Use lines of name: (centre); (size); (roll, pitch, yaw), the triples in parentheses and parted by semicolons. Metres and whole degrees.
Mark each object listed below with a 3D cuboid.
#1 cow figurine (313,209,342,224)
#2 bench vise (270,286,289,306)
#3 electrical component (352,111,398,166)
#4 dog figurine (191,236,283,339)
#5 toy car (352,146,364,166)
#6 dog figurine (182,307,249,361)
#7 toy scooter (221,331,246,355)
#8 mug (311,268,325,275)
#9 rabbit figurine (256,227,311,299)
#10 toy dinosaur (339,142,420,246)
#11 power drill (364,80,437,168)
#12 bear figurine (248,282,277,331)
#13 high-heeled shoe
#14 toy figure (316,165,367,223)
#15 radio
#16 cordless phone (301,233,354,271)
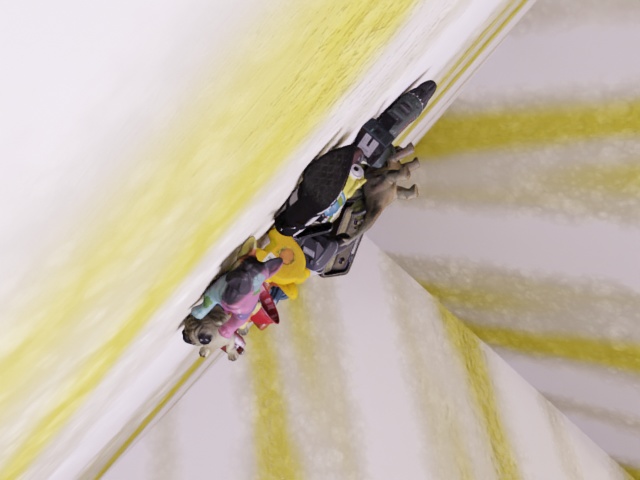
cow figurine: (-0.016, -0.043, 1.501); (0.195, 0.085, 0.127); (-49, 170, 13)
bench vise: (-0.120, 0.130, 1.655); (0.224, 0.128, 0.241); (-32, -158, 37)
electrical component: (0.127, -0.231, 1.198); (0.048, 0.075, 0.119); (-45, 180, -38)
dog figurine: (-0.155, 0.089, 1.115); (0.219, 0.108, 0.191); (-52, 174, 23)
toy car: (0.018, -0.134, 1.141); (0.089, 0.053, 0.202); (-31, 170, -41)
dog figurine: (-0.244, 0.182, 1.251); (0.190, 0.121, 0.172); (80, 7, -58)
toy scooter: (-0.264, 0.275, 1.543); (0.075, 0.135, 0.184); (-49, 177, -3)
mug: (-0.044, 0.063, 1.482); (0.107, 0.081, 0.109); (-10, 160, 29)
rabbit figurine: (-0.097, 0.053, 1.243); (0.122, 0.162, 0.173); (-59, -162, -22)
toy dinosaur: (0.161, -0.140, 1.449); (0.199, 0.105, 0.471); (-13, -150, 26)
power drill: (0.193, -0.284, 1.363); (0.232, 0.086, 0.207); (-45, 180, -29)
bear figurine: (-0.146, 0.135, 1.502); (0.196, 0.132, 0.120); (-41, 148, -4)
high-heeled shoe: (-0.006, -0.097, 1.083); (0.248, 0.086, 0.145); (-45, -179, 16)
toy figure: (0.035, -0.118, 1.288); (0.180, 0.082, 0.089); (-51, -171, -21)
radio: (0.059, -0.004, 1.591); (0.131, 0.073, 0.229); (2, 115, -48)
cordless phone: (-0.004, -0.004, 1.395); (0.184, 0.147, 0.088); (-25, 137, -49)
